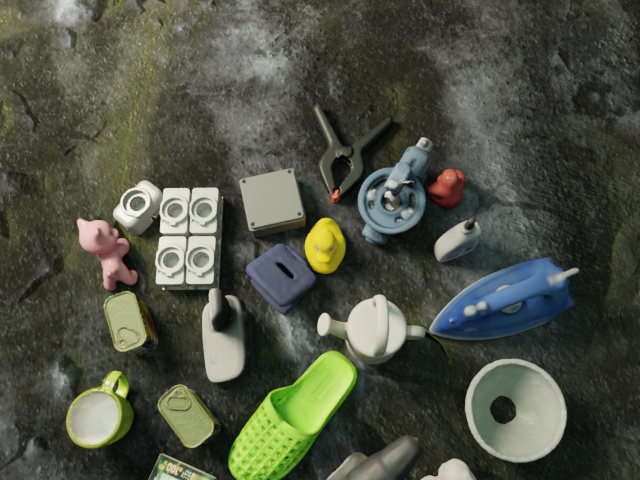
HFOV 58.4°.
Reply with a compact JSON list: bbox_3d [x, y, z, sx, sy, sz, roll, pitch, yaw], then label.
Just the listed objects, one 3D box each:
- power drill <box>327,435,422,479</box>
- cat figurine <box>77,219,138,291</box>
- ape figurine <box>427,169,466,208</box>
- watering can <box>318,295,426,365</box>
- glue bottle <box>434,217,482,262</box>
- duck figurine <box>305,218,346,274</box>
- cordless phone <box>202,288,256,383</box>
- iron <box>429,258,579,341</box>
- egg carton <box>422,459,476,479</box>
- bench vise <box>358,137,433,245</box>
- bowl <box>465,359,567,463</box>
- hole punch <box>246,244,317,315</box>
[{"bbox_3d":[0.057,0.384,0.879,0.230,0.208,0.075,-43,77,-11],"label":"power drill"},{"bbox_3d":[-0.393,0.019,1.044,0.067,0.118,0.127,-21,74,-6],"label":"cat figurine"},{"bbox_3d":[0.245,-0.106,1.090,0.078,0.092,0.076,-10,73,-2],"label":"ape figurine"},{"bbox_3d":[0.087,0.151,0.959,0.173,0.194,0.101,-18,73,-5],"label":"watering can"},{"bbox_3d":[0.252,-0.007,1.017,0.078,0.173,0.037,-19,73,-5],"label":"glue bottle"},{"bbox_3d":[0.010,0.004,1.062,0.077,0.086,0.104,5,73,2],"label":"duck figurine"},{"bbox_3d":[-0.166,0.160,0.963,0.094,0.185,0.147,-10,73,-2],"label":"cordless phone"},{"bbox_3d":[0.320,0.107,0.998,0.258,0.141,0.118,-20,73,-6],"label":"iron"},{"bbox_3d":[0.227,0.444,0.931,0.107,0.069,0.150,-33,75,-9],"label":"egg carton"},{"bbox_3d":[0.137,-0.110,1.026,0.121,0.220,0.207,12,73,5],"label":"bench vise"},{"bbox_3d":[0.324,0.289,0.976,0.167,0.075,0.167,0,73,1],"label":"bowl"},{"bbox_3d":[-0.069,0.064,1.041,0.108,0.091,0.101,43,78,13],"label":"hole punch"}]
